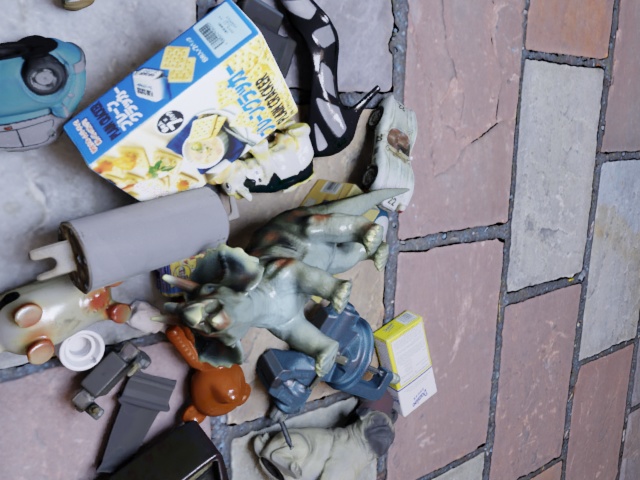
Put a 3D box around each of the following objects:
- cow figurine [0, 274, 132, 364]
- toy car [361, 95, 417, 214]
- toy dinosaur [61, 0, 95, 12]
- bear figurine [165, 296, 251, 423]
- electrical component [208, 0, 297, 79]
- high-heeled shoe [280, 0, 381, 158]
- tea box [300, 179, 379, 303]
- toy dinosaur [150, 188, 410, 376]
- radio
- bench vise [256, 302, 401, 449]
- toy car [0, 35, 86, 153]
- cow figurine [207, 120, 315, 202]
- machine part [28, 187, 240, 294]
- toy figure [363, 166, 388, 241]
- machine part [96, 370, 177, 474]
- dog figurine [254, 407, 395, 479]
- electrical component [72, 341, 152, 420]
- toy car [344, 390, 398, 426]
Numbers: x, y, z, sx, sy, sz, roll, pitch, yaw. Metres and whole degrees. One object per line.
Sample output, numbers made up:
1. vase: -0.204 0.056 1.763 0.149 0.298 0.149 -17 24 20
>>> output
1. cow figurine: -0.323 0.083 0.585 0.195 0.127 0.085 -30 118 -43
2. toy car: 0.112 -0.134 0.837 0.073 0.056 0.202 26 57 -30
3. toy dinosaur: -0.196 -0.393 0.570 0.471 0.105 0.198 -41 117 -27
4. bear figurine: -0.136 0.161 0.721 0.120 0.132 0.195 -11 101 -31
5. electrical component: -0.098 -0.242 0.699 0.115 0.058 0.134 15 92 -39
6. high-heeled shoe: -0.024 -0.240 0.763 0.145 0.086 0.248 -39 106 12
7. tea box: -0.002 -0.002 0.796 0.068 0.098 0.169 42 77 -34
8. toy dinosaur: -0.031 0.023 0.651 0.405 0.192 0.131 -51 156 -52
9. radio: -0.233 0.353 0.700 0.229 0.073 0.131 -31 141 -26
10. bench vise: 0.029 0.213 0.857 0.240 0.129 0.223 27 87 -32
11. toy car: -0.311 -0.140 0.544 0.162 0.109 0.102 -22 129 -21
12. cow figurine: -0.082 -0.096 0.740 0.167 0.068 0.098 -30 122 -26
13. machine part: -0.189 -0.004 0.593 0.243 0.079 0.079 -21 112 -42
14. toy figure: 0.091 -0.050 0.880 0.064 0.058 0.154 21 85 -75
15. machine part: -0.247 0.242 0.713 0.084 0.039 0.139 33 79 -41
16. dog figurine: 0.011 0.319 0.857 0.172 0.121 0.190 46 54 2
17. electrical component: -0.257 0.173 0.660 0.045 0.078 0.102 41 66 4
18. toy car: 0.059 0.344 0.945 0.202 0.053 0.089 -49 118 -22
